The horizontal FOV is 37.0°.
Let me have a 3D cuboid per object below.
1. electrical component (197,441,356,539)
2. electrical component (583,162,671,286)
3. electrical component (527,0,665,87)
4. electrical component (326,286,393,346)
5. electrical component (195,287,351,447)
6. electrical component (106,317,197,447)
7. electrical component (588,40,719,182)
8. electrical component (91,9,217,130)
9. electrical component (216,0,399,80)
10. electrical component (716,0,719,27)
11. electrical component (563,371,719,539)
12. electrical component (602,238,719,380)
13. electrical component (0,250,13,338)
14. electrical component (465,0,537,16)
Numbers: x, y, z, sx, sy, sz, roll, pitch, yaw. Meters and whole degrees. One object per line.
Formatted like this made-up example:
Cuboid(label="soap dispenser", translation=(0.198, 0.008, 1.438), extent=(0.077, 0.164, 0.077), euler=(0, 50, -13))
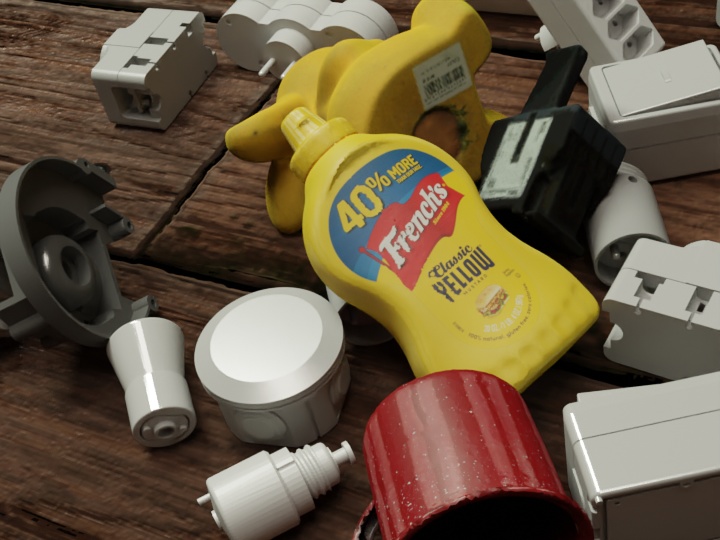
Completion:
Cuboid(label="electrical component", translation=(-0.039, 0.107, 0.531), extent=(0.078, 0.040, 0.040), euler=(-25, 45, -12))
Cuboid(label="electrical component", translation=(0.150, -0.033, 0.621), extent=(0.043, 0.043, 0.081), euler=(-8, 44, 7))
Cuboid(label="electrical component", translation=(0.150, -0.164, 0.737), extent=(0.047, 0.083, 0.076), euler=(-45, 14, -28))
Cuboid(label="electrical component", translation=(0.000, 0.000, 0.626), extent=(0.043, 0.043, 0.081), euler=(-15, 44, 0))
Cuboid(label="electrical component", translation=(-0.045, 0.052, 0.580), extent=(0.080, 0.051, 0.080), euler=(-7, 44, 7))
Cuboid(label="electrical component", translation=(-0.113, 0.064, 0.594), extent=(0.044, 0.044, 0.065), euler=(-19, 49, -5))
Cuboid(label="electrical component", translation=(0.181, -0.096, 0.664), extent=(0.096, 0.061, 0.061), euler=(-10, 44, 4))
Cuboid(label="electrical component", translation=(-0.158, -0.154, 0.816), extent=(0.056, 0.050, 0.089), euler=(10, 49, 23))
Cuboid(label="electrical component", translation=(-0.048, -0.164, 0.797), extent=(0.138, 0.052, 0.073), euler=(13, 50, 25))
Cuboid(label="electrical component", translation=(0.287, -0.176, 0.724), extent=(0.056, 0.050, 0.089), euler=(-28, 46, -15))
Cuboid(label="electrical component", translation=(0.144, 0.087, 0.489), extent=(0.096, 0.061, 0.061), euler=(-12, 44, 2))
Cuboid(label="electrical component", translation=(0.178, 0.023, 0.552), extent=(0.089, 0.050, 0.055), euler=(17, 52, 28))
Cuboid(label="electrical component", translation=(-0.229, 0.020, 0.656), extent=(0.047, 0.065, 0.076), euler=(-3, 74, 11))
Cuboid(label="electrical component", translation=(0.100, -0.236, 0.807), extent=(0.083, 0.075, 0.047), euler=(11, 66, 24))
